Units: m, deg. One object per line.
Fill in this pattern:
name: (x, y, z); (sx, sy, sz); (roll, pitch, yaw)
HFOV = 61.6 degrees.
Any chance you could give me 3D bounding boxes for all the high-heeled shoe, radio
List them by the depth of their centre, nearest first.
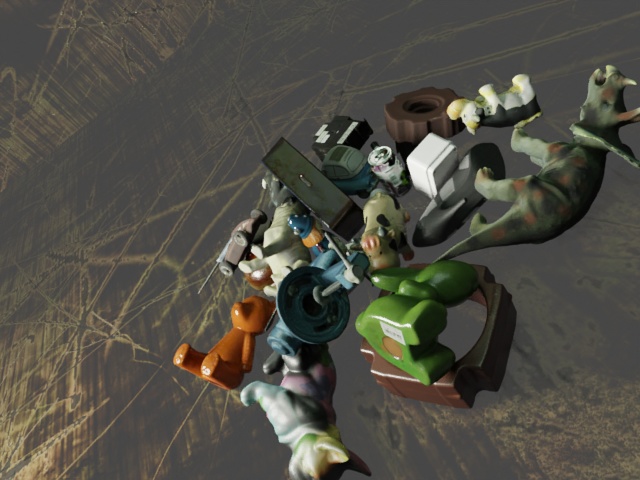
high-heeled shoe: (0.255, -0.081, 0.994); (0.249, 0.086, 0.145); (-46, -3, -42)
radio: (-0.007, -0.100, 1.089); (0.073, 0.131, 0.230); (-47, 64, 6)

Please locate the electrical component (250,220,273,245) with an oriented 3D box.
electrical component: (-0.131, -0.017, 1.259); (0.094, 0.021, 0.063); (-14, 44, 30)

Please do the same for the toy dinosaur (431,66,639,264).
toy dinosaur: (0.362, -0.076, 0.845); (0.405, 0.131, 0.192); (-54, 39, -8)

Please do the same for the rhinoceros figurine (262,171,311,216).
rhinoceros figurine: (-0.077, -0.100, 1.239); (0.073, 0.112, 0.190); (-8, 50, -20)

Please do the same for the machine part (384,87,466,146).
machine part: (0.223, -0.269, 1.150); (0.179, 0.055, 0.179); (-10, 38, 7)

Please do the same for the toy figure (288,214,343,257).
toy figure: (-0.004, -0.003, 1.033); (0.058, 0.154, 0.064); (-49, 37, -8)

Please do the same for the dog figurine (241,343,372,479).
dog figurine: (-0.002, 0.262, 0.814); (0.219, 0.108, 0.191); (23, 66, 44)

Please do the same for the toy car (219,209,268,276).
toy car: (-0.172, 0.004, 1.171); (0.089, 0.053, 0.202); (-52, -2, -36)

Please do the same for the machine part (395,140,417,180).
machine part: (0.202, -0.180, 1.136); (0.084, 0.039, 0.139); (-41, 39, 11)

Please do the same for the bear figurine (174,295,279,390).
bear figurine: (-0.159, 0.175, 1.011); (0.120, 0.131, 0.196); (9, 65, 39)

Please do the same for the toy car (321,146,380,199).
toy car: (0.058, -0.154, 1.175); (0.162, 0.102, 0.109); (12, 62, 48)

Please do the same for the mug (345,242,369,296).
mug: (0.040, 0.047, 0.992); (0.107, 0.109, 0.081); (-39, 44, -15)

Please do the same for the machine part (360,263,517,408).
machine part: (0.177, 0.137, 0.802); (0.201, 0.087, 0.201); (-1, 50, 38)

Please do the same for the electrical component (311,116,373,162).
electrical component: (0.046, -0.245, 1.310); (0.134, 0.058, 0.115); (20, 65, 48)

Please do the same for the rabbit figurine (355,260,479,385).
rabbit figurine: (0.143, 0.093, 0.741); (0.170, 0.121, 0.159); (-38, 27, -28)

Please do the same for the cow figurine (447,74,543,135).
cow figurine: (0.338, -0.248, 1.041); (0.167, 0.068, 0.098); (-18, 76, 5)

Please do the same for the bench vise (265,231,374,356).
bench vise: (0.014, 0.070, 0.821); (0.224, 0.129, 0.240); (-44, 1, -33)

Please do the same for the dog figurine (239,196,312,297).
dog figurine: (-0.045, 0.017, 1.083); (0.121, 0.172, 0.190); (-29, 17, 49)

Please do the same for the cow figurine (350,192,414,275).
cow figurine: (0.114, -0.010, 0.967); (0.085, 0.127, 0.195); (-23, 38, 25)
